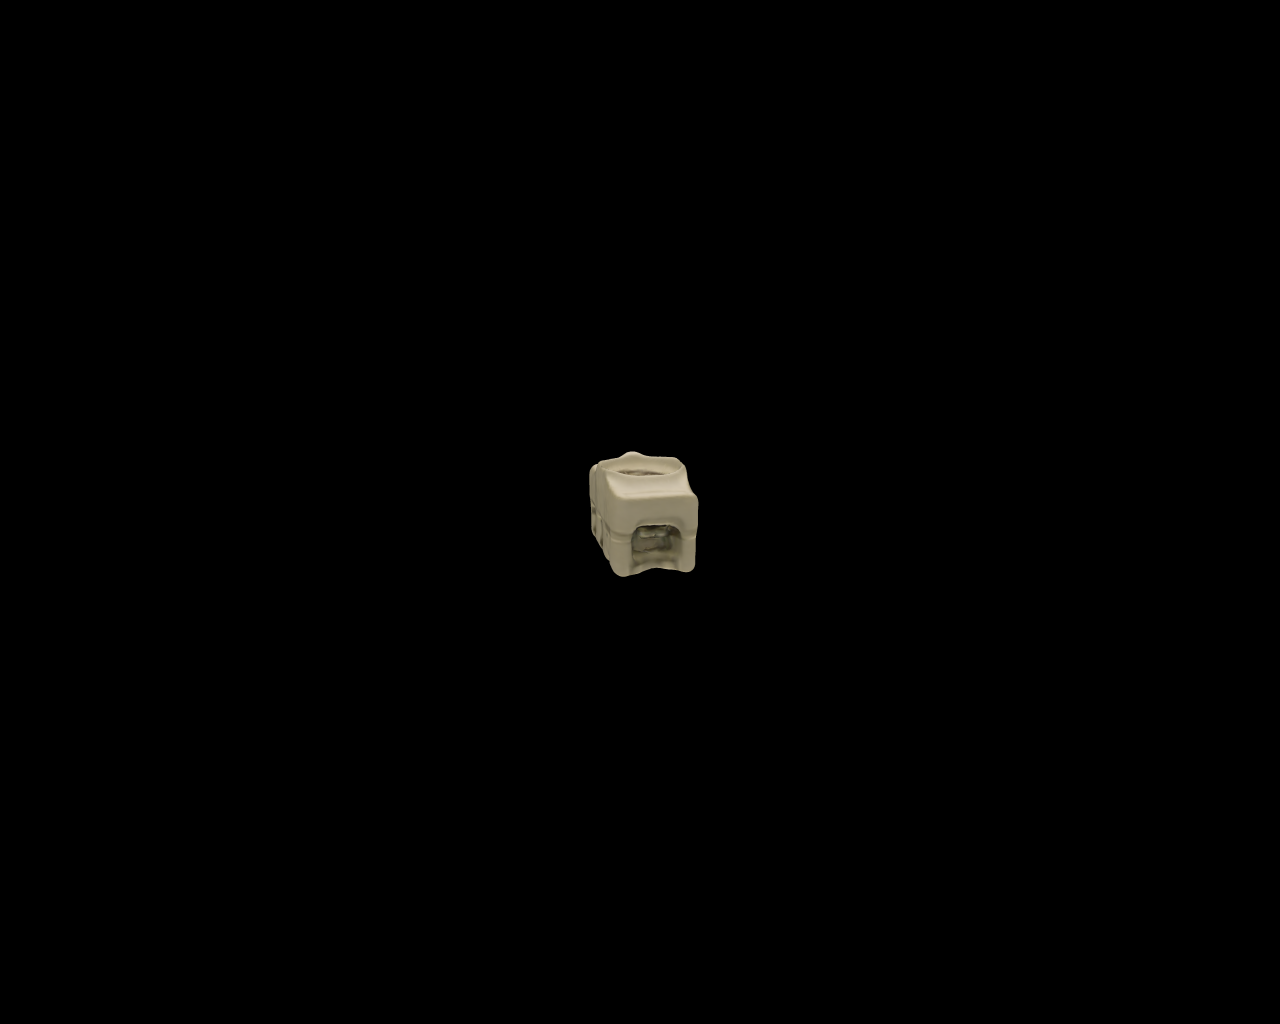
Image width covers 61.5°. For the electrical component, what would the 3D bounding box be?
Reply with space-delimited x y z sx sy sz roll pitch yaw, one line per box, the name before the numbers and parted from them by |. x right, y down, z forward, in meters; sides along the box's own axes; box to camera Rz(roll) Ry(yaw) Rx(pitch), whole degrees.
electrical component | 0.001 -0.003 0.650 0.050 0.055 0.089 -3 16 -11
